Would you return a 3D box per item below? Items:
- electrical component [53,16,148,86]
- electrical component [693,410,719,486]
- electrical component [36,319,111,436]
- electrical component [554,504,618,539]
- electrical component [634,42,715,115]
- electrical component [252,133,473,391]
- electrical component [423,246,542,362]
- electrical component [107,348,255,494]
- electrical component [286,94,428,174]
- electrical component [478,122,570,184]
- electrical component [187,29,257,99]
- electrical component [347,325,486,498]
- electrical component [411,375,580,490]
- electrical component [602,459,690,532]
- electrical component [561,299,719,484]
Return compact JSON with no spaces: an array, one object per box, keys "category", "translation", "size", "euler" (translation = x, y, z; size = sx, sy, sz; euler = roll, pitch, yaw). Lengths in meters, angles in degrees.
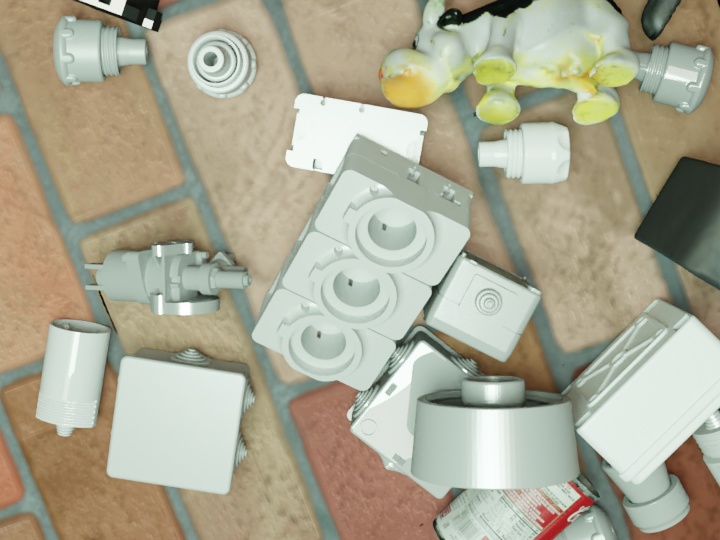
[{"category":"electrical component","translation":[-0.180,-0.152,0.749],"size":[0.062,0.048,0.048],"euler":[0,97,-6]},{"category":"electrical component","translation":[0.271,0.134,0.773],"size":[0.043,0.043,0.081],"euler":[-32,95,5]},{"category":"electrical component","translation":[-0.208,0.080,0.776],"size":[0.043,0.043,0.081],"euler":[10,97,0]},{"category":"electrical component","translation":[0.156,0.202,0.783],"size":[0.062,0.048,0.048],"euler":[-23,96,10]},{"category":"electrical component","translation":[0.210,-0.137,0.743],"size":[0.062,0.048,0.048],"euler":[16,97,7]},{"category":"electrical component","translation":[0.000,0.000,0.720],"size":[0.089,0.061,0.150],"euler":[26,121,-9]},{"category":"electrical component","translation":[0.080,0.025,0.737],"size":[0.062,0.096,0.061],"euler":[27,97,-2]},{"category":"electrical component","translation":[-0.129,0.106,0.775],"size":[0.100,0.048,0.099],"euler":[9,97,0]},{"category":"electrical component","translation":[-0.002,-0.090,0.746],"size":[0.089,0.055,0.050],"euler":[10,97,0]},{"category":"electrical component","translation":[0.114,-0.081,0.751],"size":[0.062,0.043,0.043],"euler":[-1,97,2]},{"category":"electrical component","translation":[-0.098,-0.143,0.738],"size":[0.048,0.062,0.048],"euler":[0,97,1]},{"category":"electrical component","translation":[0.050,0.102,0.771],"size":[0.100,0.048,0.099],"euler":[38,96,-3]},{"category":"electrical component","translation":[0.086,0.100,0.692],"size":[0.108,0.108,0.060],"euler":[-1,91,1]},{"category":"electrical component","translation":[0.207,0.154,0.776],"size":[0.045,0.045,0.055],"euler":[-29,96,4]},{"category":"electrical component","translation":[0.196,0.079,0.735],"size":[0.056,0.108,0.108],"euler":[44,96,-1]}]
